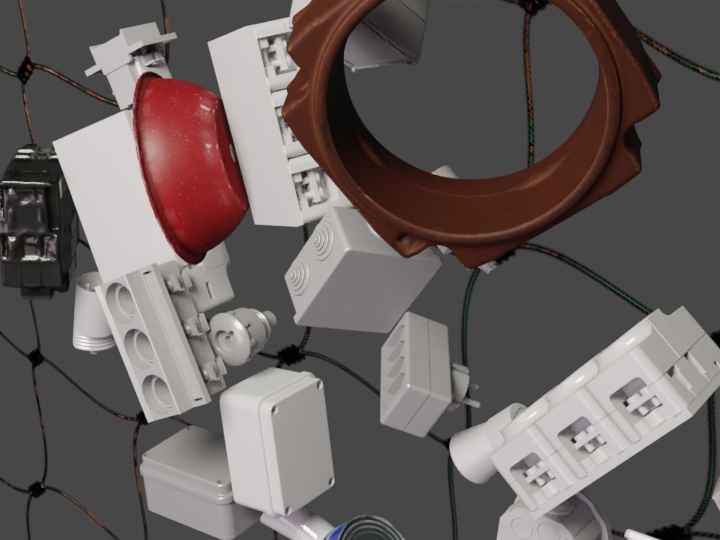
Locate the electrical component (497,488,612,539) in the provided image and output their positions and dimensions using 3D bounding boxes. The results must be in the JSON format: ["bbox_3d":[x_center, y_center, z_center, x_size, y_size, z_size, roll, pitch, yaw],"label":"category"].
[{"bbox_3d":[0.145,0.203,0.816,0.080,0.051,0.080,14,114,33],"label":"electrical component"}]

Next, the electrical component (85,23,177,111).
[{"bbox_3d":[-0.196,-0.176,0.940,0.081,0.042,0.063,-16,100,40],"label":"electrical component"}]

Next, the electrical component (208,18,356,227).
[{"bbox_3d":[-0.057,-0.114,0.833,0.089,0.062,0.150,7,113,64],"label":"electrical component"}]

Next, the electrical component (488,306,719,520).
[{"bbox_3d":[0.167,0.094,0.735,0.061,0.089,0.150,52,129,10],"label":"electrical component"}]

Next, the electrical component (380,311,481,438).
[{"bbox_3d":[0.059,0.086,0.830,0.076,0.083,0.047,21,127,-15],"label":"electrical component"}]

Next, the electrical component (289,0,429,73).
[{"bbox_3d":[0.005,-0.184,0.762,0.062,0.096,0.061,1,76,37],"label":"electrical component"}]

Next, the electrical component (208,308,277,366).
[{"bbox_3d":[-0.098,0.053,0.937,0.048,0.062,0.048,13,113,32],"label":"electrical component"}]

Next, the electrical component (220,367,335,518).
[{"bbox_3d":[-0.070,0.150,0.942,0.057,0.078,0.113,7,110,38],"label":"electrical component"}]

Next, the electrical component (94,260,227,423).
[{"bbox_3d":[-0.165,0.058,0.906,0.079,0.063,0.121,-20,93,40],"label":"electrical component"}]

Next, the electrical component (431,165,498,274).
[{"bbox_3d":[0.073,-0.032,0.790,0.081,0.043,0.043,53,129,9],"label":"electrical component"}]

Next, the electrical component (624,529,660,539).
[{"bbox_3d":[0.225,0.223,0.734,0.100,0.100,0.048,14,73,33],"label":"electrical component"}]

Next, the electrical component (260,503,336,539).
[{"bbox_3d":[-0.053,0.233,0.984,0.065,0.044,0.044,38,125,14],"label":"electrical component"}]

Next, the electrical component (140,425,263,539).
[{"bbox_3d":[-0.142,0.197,1.014,0.113,0.078,0.057,11,115,34],"label":"electrical component"}]

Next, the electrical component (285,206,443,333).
[{"bbox_3d":[0.000,0.000,0.823,0.099,0.100,0.048,-54,42,36],"label":"electrical component"}]

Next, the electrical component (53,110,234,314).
[{"bbox_3d":[-0.192,-0.046,0.973,0.105,0.060,0.186,-13,98,39],"label":"electrical component"}]

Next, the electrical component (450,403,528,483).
[{"bbox_3d":[0.107,0.131,0.827,0.065,0.044,0.044,-40,81,34],"label":"electrical component"}]

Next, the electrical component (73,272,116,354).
[{"bbox_3d":[-0.262,0.047,1.071,0.043,0.043,0.081,26,121,27],"label":"electrical component"}]
